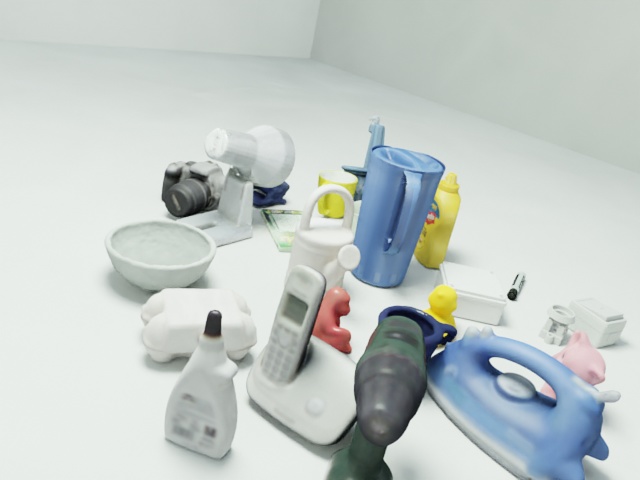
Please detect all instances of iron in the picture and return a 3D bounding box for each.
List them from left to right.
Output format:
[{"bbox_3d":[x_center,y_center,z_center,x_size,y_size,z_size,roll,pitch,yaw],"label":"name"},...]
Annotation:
[{"bbox_3d":[0.244,0.185,0.733,0.119,0.141,0.257,-14,36,-44],"label":"iron"}]

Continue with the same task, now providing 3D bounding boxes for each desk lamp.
[{"bbox_3d":[-0.155,-0.113,1.088,0.117,0.213,0.204,28,29,30],"label":"desk lamp"}]

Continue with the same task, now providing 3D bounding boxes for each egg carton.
[{"bbox_3d":[-0.163,0.116,0.772,0.151,0.069,0.107,2,27,-22],"label":"egg carton"}]

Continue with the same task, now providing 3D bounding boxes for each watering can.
[{"bbox_3d":[0.011,0.003,0.945,0.172,0.194,0.101,31,30,34],"label":"watering can"}]

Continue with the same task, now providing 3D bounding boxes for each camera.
[{"bbox_3d":[-0.264,-0.107,1.158,0.143,0.101,0.137,19,26,15],"label":"camera"}]

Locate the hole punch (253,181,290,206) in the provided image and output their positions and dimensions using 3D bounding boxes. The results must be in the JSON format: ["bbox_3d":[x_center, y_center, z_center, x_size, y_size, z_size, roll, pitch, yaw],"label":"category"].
[{"bbox_3d":[-0.129,-0.136,1.296,0.101,0.091,0.108,-13,35,-44],"label":"hole punch"}]

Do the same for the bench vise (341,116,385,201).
[{"bbox_3d":[0.131,-0.164,1.327,0.122,0.220,0.206,-3,29,-30],"label":"bench vise"}]

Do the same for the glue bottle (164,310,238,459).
[{"bbox_3d":[-0.119,0.148,0.602,0.078,0.173,0.037,18,25,12],"label":"glue bottle"}]

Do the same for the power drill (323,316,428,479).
[{"bbox_3d":[0.057,0.183,0.568,0.075,0.208,0.230,16,25,7],"label":"power drill"}]

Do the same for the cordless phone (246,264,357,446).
[{"bbox_3d":[-0.004,0.133,0.674,0.147,0.185,0.094,25,28,26],"label":"cordless phone"}]

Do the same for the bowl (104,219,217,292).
[{"bbox_3d":[-0.250,0.033,0.899,0.167,0.075,0.167,11,25,-5],"label":"bowl"}]

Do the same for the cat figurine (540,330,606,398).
[{"bbox_3d":[0.373,0.180,0.834,0.067,0.118,0.128,18,25,13],"label":"cat figurine"}]

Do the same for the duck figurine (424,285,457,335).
[{"bbox_3d":[0.190,0.115,0.924,0.077,0.086,0.105,26,28,28],"label":"duck figurine"}]

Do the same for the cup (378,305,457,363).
[{"bbox_3d":[0.128,0.153,0.802,0.118,0.095,0.091,5,26,-17],"label":"cup"}]

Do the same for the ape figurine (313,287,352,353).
[{"bbox_3d":[0.020,0.112,0.841,0.076,0.092,0.078,13,25,1],"label":"ape figurine"}]
